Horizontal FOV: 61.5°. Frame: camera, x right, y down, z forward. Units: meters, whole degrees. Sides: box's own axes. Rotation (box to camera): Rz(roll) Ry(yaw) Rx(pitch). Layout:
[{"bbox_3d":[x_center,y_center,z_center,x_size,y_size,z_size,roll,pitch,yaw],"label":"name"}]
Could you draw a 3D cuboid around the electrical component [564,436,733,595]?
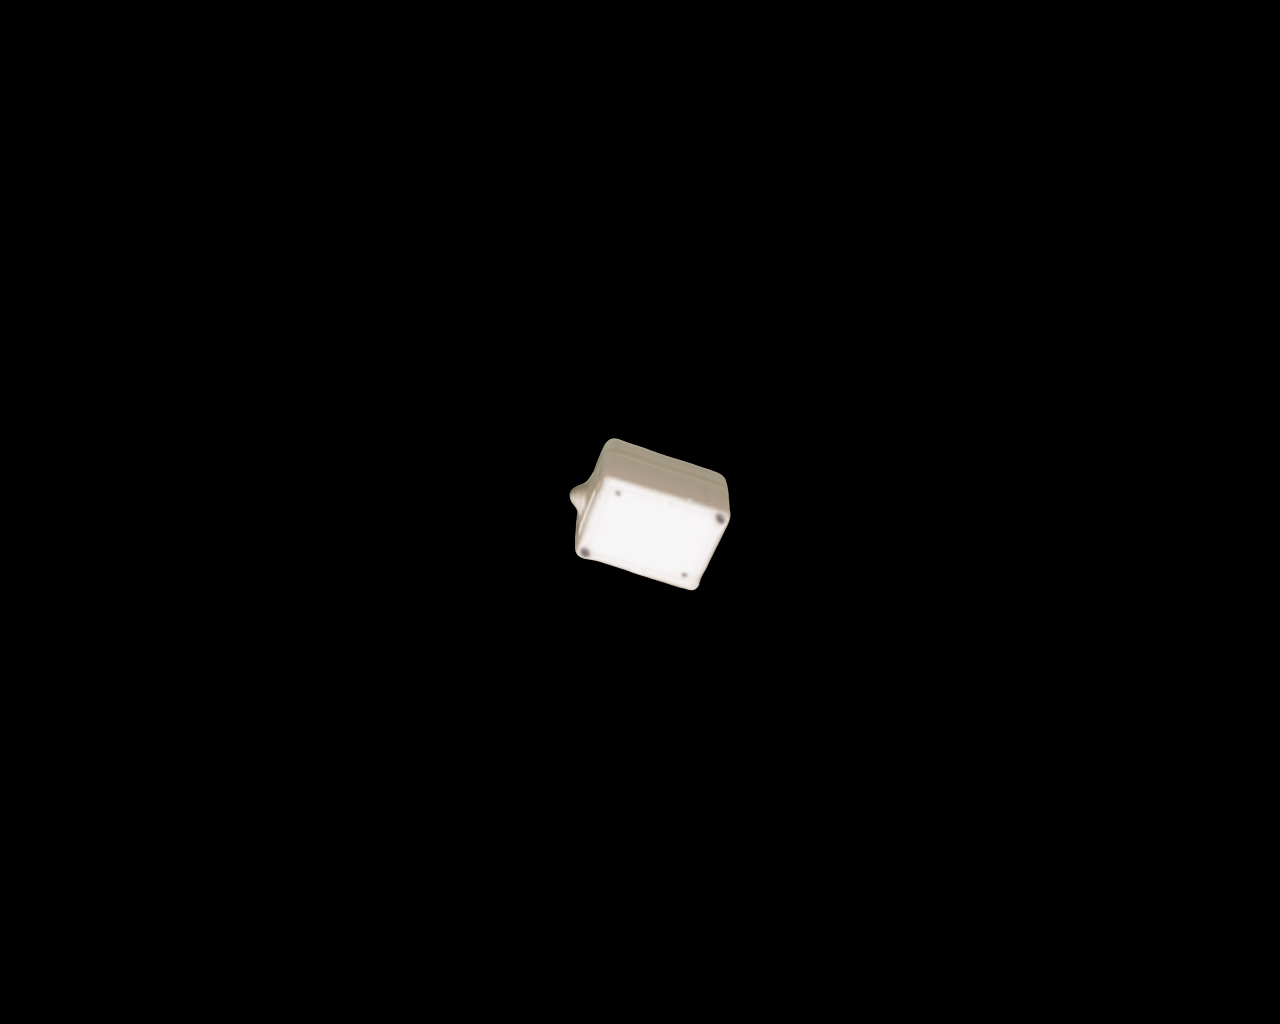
[{"bbox_3d":[0.001,-0.003,0.650,0.096,0.061,0.061,18,29,-10],"label":"electrical component"}]
